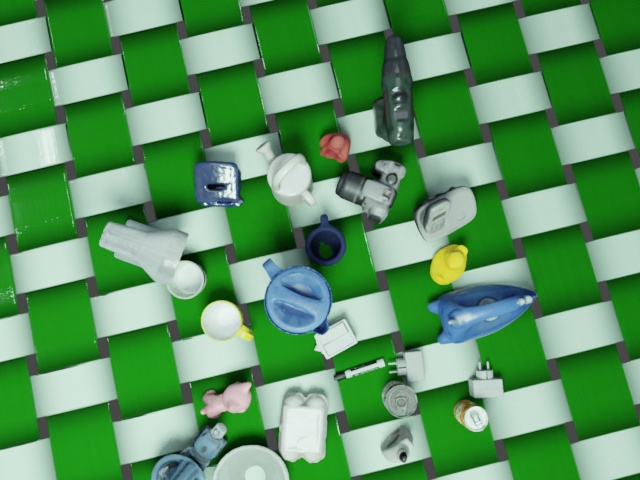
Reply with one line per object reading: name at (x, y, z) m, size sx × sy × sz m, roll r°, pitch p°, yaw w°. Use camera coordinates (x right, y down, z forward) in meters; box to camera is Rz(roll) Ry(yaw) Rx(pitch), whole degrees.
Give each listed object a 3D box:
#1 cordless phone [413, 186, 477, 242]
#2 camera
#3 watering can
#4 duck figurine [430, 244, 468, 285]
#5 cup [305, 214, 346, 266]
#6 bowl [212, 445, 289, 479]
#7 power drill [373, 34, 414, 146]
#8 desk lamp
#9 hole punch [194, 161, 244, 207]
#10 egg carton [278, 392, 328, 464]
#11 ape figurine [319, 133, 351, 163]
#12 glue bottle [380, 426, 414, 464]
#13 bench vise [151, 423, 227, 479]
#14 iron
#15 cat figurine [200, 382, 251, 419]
cordless phone at (0.287, -0.069, 1.274) m, size 0.147 × 0.185 × 0.094 m, roll -30°, pitch 83°, yaw -4°
camera at (0.113, -0.127, 1.325) m, size 0.136 × 0.101 × 0.143 m, roll 22°, pitch 83°, yaw 3°
watering can at (-0.074, -0.146, 1.281) m, size 0.173 × 0.194 × 0.101 m, roll 26°, pitch 83°, yaw 4°
duck figurine at (0.299, 0.054, 1.308) m, size 0.077 × 0.086 × 0.104 m, roll 38°, pitch 84°, yaw 5°
cup at (0.012, 0.005, 1.311) m, size 0.091 × 0.095 × 0.118 m, roll -4°, pitch 82°, yaw 0°
bowl at (-0.147, 0.527, 1.252) m, size 0.167 × 0.075 × 0.167 m, roll 0°, pitch 82°, yaw 0°
power drill at (0.166, -0.314, 1.295) m, size 0.075 × 0.208 × 0.230 m, roll -6°, pitch 82°, yaw 0°
desk lamp at (-0.376, 0.020, 1.250) m, size 0.203 × 0.213 × 0.118 m, roll 18°, pitch 83°, yaw 3°
hole punch at (-0.235, -0.128, 1.331) m, size 0.108 × 0.091 × 0.101 m, roll 1°, pitch 82°, yaw 0°
egg carton at (-0.037, 0.414, 1.269) m, size 0.107 × 0.069 × 0.150 m, roll 2°, pitch 82°, yaw 1°
ape figurine at (0.039, -0.222, 1.342) m, size 0.076 × 0.092 × 0.078 m, roll -31°, pitch 83°, yaw -4°
glue bottle at (0.169, 0.444, 1.212) m, size 0.037 × 0.173 × 0.078 m, roll 43°, pitch 85°, yaw 6°
bench vise at (-0.283, 0.471, 1.186) m, size 0.121 × 0.220 × 0.207 m, roll 20°, pitch 83°, yaw 3°
iron at (0.379, 0.151, 1.267) m, size 0.258 × 0.141 × 0.118 m, roll -17°, pitch 83°, yaw -2°
cat figurine at (-0.201, 0.353, 1.253) m, size 0.128 × 0.118 × 0.067 m, roll -20°, pitch 83°, yaw -2°
